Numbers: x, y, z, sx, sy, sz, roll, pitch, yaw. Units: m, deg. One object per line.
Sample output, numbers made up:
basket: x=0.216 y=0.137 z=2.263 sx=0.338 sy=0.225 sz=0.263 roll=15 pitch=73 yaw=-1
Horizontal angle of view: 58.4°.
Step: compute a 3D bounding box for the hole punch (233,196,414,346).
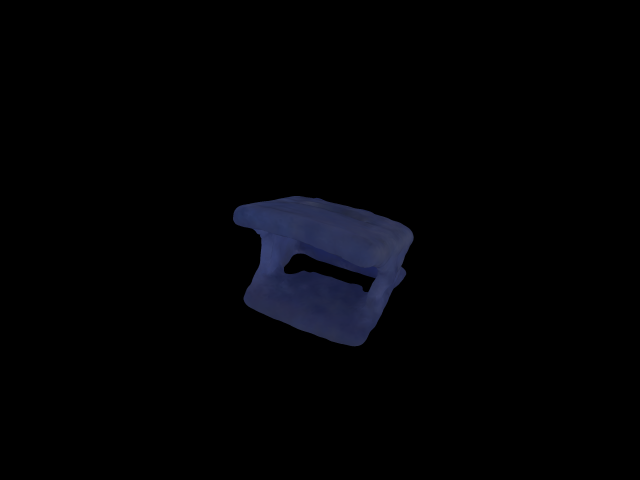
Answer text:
hole punch: x=0.004 y=0.001 z=0.400 sx=0.108 sy=0.091 sz=0.101 roll=17 pitch=41 yaw=21
